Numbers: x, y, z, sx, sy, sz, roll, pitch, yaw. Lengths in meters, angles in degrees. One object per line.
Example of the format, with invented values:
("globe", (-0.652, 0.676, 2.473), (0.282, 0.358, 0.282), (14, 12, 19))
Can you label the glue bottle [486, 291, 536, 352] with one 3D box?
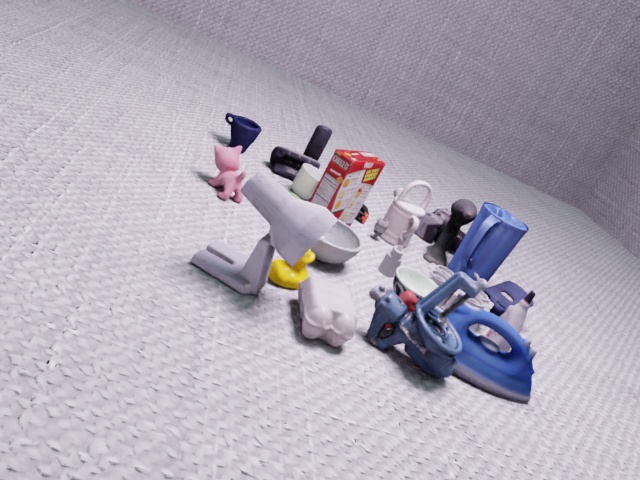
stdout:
("glue bottle", (0.433, 0.184, 1.292), (0.037, 0.173, 0.078), (23, 23, -12))

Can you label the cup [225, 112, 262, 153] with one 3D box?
("cup", (-0.241, -0.313, 1.687), (0.117, 0.095, 0.092), (31, 23, 8))

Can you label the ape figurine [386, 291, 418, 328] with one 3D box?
("ape figurine", (0.168, 0.146, 1.178), (0.076, 0.092, 0.078), (33, 23, 12))

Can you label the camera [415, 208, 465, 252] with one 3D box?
("camera", (0.394, -0.032, 1.800), (0.144, 0.101, 0.136), (1, 35, -48))

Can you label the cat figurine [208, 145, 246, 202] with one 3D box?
("cat figurine", (-0.217, -0.172, 1.385), (0.067, 0.117, 0.127), (4, 32, -44))

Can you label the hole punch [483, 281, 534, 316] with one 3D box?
("hole punch", (0.487, 0.164, 1.503), (0.101, 0.091, 0.108), (8, 29, -39))

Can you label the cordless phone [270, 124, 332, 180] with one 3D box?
("cordless phone", (-0.055, -0.271, 1.691), (0.148, 0.185, 0.094), (19, 24, -19))

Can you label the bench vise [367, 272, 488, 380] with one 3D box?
("bench vise", (0.198, 0.136, 1.068), (0.207, 0.219, 0.121), (25, 23, -7))

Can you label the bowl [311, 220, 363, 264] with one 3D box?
("bowl", (0.012, 0.005, 1.325), (0.168, 0.074, 0.167), (24, 23, -10))

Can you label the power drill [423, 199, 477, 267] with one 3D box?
("power drill", (0.378, -0.027, 1.632), (0.075, 0.208, 0.230), (29, 23, 2))

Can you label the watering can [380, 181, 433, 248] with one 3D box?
("watering can", (0.244, -0.087, 1.627), (0.101, 0.194, 0.172), (6, 31, -42))

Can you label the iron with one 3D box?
("iron", (0.348, 0.217, 1.167), (0.258, 0.141, 0.119), (29, 23, 2))

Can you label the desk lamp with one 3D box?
("desk lamp", (-0.097, -0.006, 1.043), (0.203, 0.213, 0.118), (30, 23, 5))

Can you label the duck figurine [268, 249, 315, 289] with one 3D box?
("duck figurine", (-0.054, 0.045, 1.151), (0.105, 0.086, 0.077), (3, 33, -46))

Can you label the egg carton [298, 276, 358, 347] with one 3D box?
("egg carton", (0.011, 0.130, 1.064), (0.107, 0.069, 0.150), (20, 24, -18))
